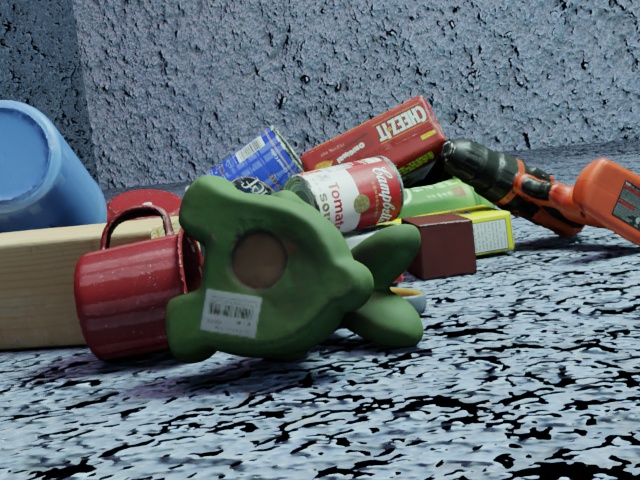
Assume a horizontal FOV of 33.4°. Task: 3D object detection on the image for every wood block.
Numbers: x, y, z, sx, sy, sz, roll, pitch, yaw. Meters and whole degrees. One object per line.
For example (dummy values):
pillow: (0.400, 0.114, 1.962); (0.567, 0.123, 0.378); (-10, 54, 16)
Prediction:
wood block: (-0.209, 0.037, 0.891); (0.206, 0.091, 0.090); (-5, 8, 18)

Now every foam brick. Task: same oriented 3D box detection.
foam brick: (0.111, 0.005, 1.001); (0.053, 0.051, 0.078); (-6, 7, -6)

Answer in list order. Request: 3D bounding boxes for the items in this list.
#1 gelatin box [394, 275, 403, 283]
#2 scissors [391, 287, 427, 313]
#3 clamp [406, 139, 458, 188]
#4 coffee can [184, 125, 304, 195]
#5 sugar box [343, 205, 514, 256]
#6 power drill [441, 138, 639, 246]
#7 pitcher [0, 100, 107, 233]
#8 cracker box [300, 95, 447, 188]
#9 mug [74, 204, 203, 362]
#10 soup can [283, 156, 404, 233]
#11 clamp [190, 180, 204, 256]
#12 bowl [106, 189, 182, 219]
gelatin box: (0.035, 0.022, 0.940); (0.073, 0.030, 0.089); (0, -1, 2)
scissors: (0.001, 0.050, 0.880); (0.096, 0.016, 0.202); (-12, 8, -39)
clamp: (0.113, -0.048, 1.305); (0.164, 0.036, 0.210); (-26, -18, 6)
coffee can: (-0.087, -0.065, 1.366); (0.140, 0.103, 0.103); (-36, 5, 5)
sugar box: (0.098, -0.001, 1.089); (0.176, 0.048, 0.093); (-7, 7, -9)
power drill: (0.228, -0.048, 1.033); (0.184, 0.057, 0.188); (23, -2, -25)
pitcher: (-0.288, -0.041, 1.062); (0.149, 0.145, 0.243); (21, -13, 1)
cracker box: (0.076, -0.090, 1.325); (0.164, 0.072, 0.213); (-27, -13, 5)
mug: (-0.129, 0.031, 0.777); (0.081, 0.117, 0.093); (-11, -13, 4)
soup can: (0.022, -0.041, 1.049); (0.102, 0.068, 0.069); (-14, 9, -29)
clamp: (-0.138, 0.022, 0.990); (0.120, 0.039, 0.171); (-43, 30, 15)
bowl: (-0.219, -0.022, 1.350); (0.162, 0.055, 0.162); (2, 26, -1)
